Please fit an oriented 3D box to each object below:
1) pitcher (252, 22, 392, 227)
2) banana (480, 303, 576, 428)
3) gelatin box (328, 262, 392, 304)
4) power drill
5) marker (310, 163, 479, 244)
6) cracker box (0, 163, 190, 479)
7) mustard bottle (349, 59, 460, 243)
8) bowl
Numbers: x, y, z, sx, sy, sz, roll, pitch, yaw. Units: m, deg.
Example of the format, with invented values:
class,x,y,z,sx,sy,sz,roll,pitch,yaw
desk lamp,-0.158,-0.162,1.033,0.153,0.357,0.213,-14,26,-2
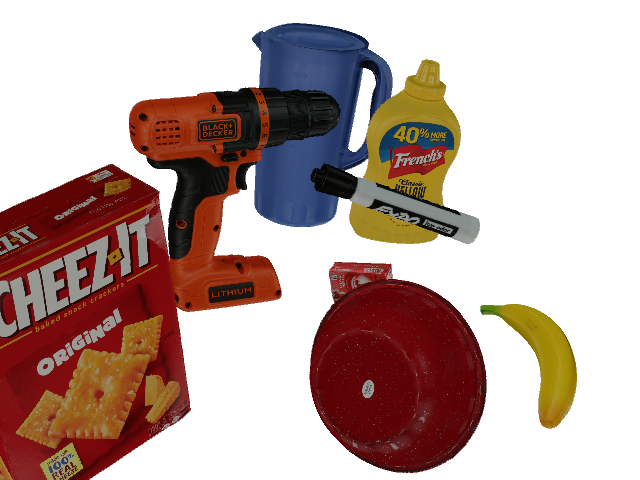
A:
class,x,y,z,sx,sy,sz,roll,pitch,yaw
pitcher,-0.010,-0.142,1.339,0.144,0.243,0.149,-3,25,-22
banana,0.235,0.124,1.137,0.069,0.037,0.198,-25,34,3
gelatin box,0.052,0.071,1.312,0.073,0.089,0.030,3,29,18
power drill,-0.071,-0.039,0.921,0.184,0.188,0.057,-7,21,-21
marker,0.049,-0.024,0.696,0.121,0.020,0.020,19,-7,-20
cracker box,-0.185,0.075,0.789,0.072,0.214,0.163,26,42,38
mustard bottle,0.093,-0.092,1.097,0.096,0.192,0.058,4,26,-13
bowl,0.049,0.114,0.861,0.162,0.162,0.055,0,3,30
